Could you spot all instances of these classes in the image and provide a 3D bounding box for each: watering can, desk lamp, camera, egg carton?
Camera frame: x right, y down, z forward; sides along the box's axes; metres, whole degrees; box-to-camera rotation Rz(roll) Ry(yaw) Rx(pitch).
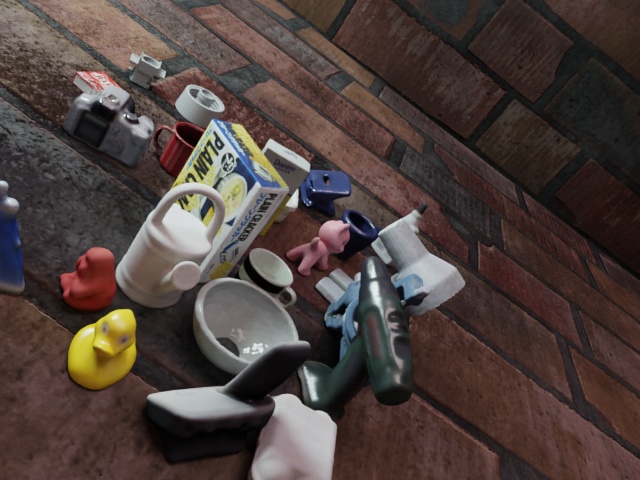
[{"bbox_3d":[-0.199,0.004,0.806,0.101,0.194,0.172,1,45,-50],"label":"watering can"},{"bbox_3d":[0.135,0.077,1.081,0.203,0.213,0.118,43,28,8],"label":"desk lamp"},{"bbox_3d":[-0.369,-0.228,1.052,0.143,0.100,0.136,30,29,-17],"label":"camera"},{"bbox_3d":[-0.034,0.274,0.737,0.107,0.069,0.150,32,28,-12],"label":"egg carton"}]

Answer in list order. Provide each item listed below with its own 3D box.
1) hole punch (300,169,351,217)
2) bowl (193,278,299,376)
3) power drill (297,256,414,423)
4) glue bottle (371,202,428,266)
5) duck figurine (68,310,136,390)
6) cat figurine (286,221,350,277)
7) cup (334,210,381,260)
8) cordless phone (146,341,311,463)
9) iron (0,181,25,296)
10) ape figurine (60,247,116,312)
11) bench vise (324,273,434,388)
[{"bbox_3d":[0.013,-0.125,1.370,0.101,0.091,0.108,25,30,-25],"label":"hole punch"},{"bbox_3d":[-0.118,0.139,0.832,0.168,0.074,0.167,29,29,-18],"label":"bowl"},{"bbox_3d":[0.054,0.164,0.858,0.076,0.208,0.229,20,33,-32],"label":"power drill"},{"bbox_3d":[0.197,-0.022,1.349,0.037,0.173,0.078,1,45,-50],"label":"glue bottle"},{"bbox_3d":[-0.250,0.118,0.692,0.078,0.086,0.104,33,28,-11],"label":"duck figurine"},{"bbox_3d":[0.011,0.004,1.144,0.067,0.117,0.128,47,28,16],"label":"cat figurine"},{"bbox_3d":[0.075,-0.003,1.258,0.118,0.095,0.091,11,38,-42],"label":"cup"},{"bbox_3d":[-0.105,0.172,0.678,0.148,0.185,0.094,5,42,-47],"label":"cordless phone"},{"bbox_3d":[-0.433,-0.060,0.678,0.258,0.141,0.119,38,27,-1],"label":"iron"},{"bbox_3d":[-0.294,0.045,0.741,0.076,0.092,0.078,35,27,-6],"label":"ape figurine"},{"bbox_3d":[0.089,0.112,0.967,0.122,0.219,0.207,15,36,-38],"label":"bench vise"}]
